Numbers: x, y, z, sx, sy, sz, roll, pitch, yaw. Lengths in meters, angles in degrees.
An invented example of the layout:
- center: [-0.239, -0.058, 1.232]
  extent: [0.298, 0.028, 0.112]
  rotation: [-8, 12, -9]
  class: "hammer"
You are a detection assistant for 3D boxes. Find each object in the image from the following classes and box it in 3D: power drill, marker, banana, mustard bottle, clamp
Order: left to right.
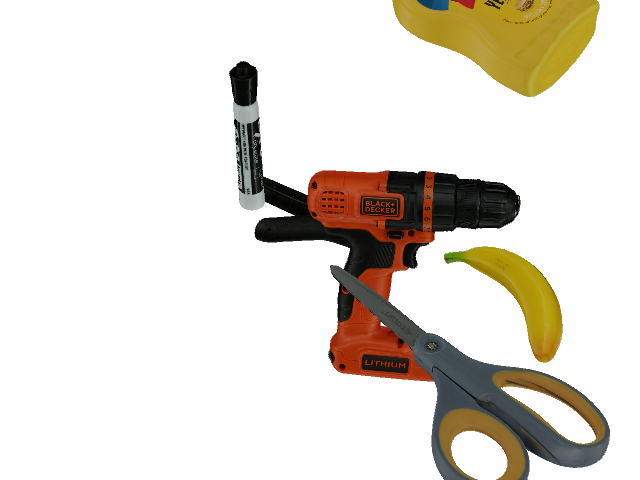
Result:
- center: [-0.051, -0.072, 0.745]
  extent: [0.020, 0.121, 0.020]
  rotation: [-1, 43, 0]
  class: "marker"
- center: [0.012, -0.017, 1.180]
  extent: [0.210, 0.036, 0.164]
  rotation: [15, 21, -8]
  class: "clamp"
- center: [0.079, 0.029, 0.950]
  extent: [0.184, 0.188, 0.057]
  rotation: [4, 17, 9]
  class: "power drill"
- center: [0.116, -0.192, 0.847]
  extent: [0.192, 0.096, 0.058]
  rotation: [34, -23, 25]
  class: "mustard bottle"
- center: [0.205, 0.056, 1.108]
  extent: [0.069, 0.037, 0.198]
  rotation: [-33, 37, -5]
  class: "banana"

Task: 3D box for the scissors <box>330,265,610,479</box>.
- center: [0.054, 0.074, 0.571]
  extent: [0.202, 0.016, 0.096]
  rotation: [25, 46, 33]
  class: "scissors"
